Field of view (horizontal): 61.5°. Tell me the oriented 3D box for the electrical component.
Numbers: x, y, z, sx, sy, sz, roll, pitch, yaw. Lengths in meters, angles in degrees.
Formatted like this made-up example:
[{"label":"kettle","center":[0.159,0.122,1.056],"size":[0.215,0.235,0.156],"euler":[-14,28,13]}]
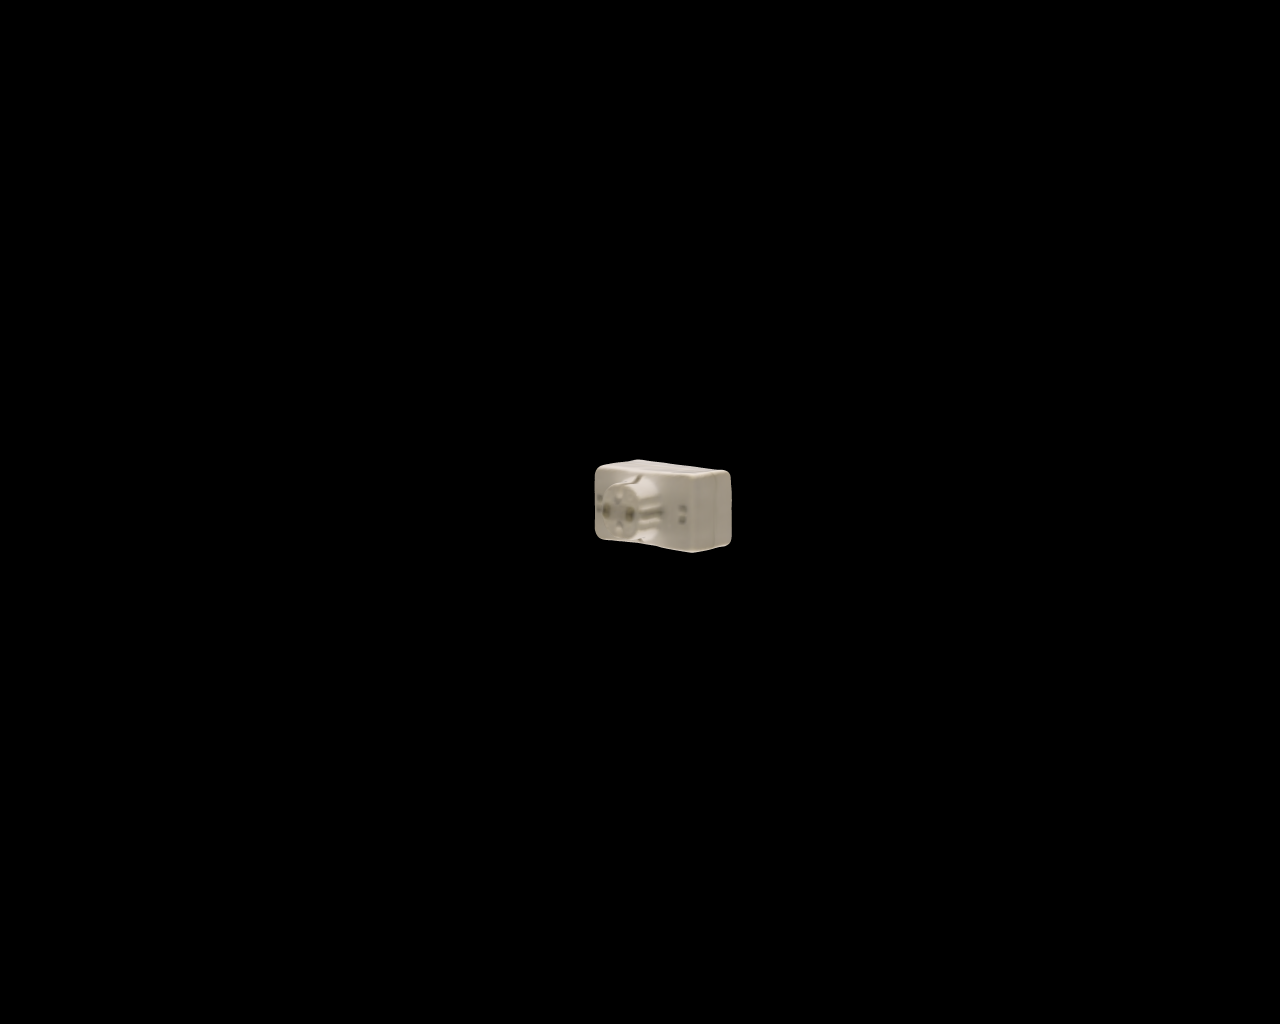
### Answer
[{"label":"electrical component","center":[0.001,-0.003,0.650],"size":[0.083,0.047,0.076],"euler":[8,12,43]}]
